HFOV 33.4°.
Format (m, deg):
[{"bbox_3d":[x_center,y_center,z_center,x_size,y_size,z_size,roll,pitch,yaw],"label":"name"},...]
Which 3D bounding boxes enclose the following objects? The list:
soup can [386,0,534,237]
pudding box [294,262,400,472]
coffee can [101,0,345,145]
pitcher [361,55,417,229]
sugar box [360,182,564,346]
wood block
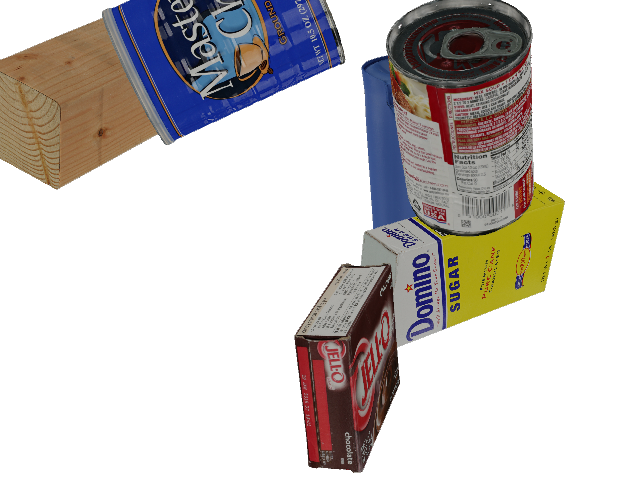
[{"bbox_3d":[0.072,-0.060,0.531,0.068,0.068,0.102,0,-44,13],"label":"soup can"},{"bbox_3d":[0.019,0.075,0.663,0.039,0.090,0.113,1,22,15],"label":"pudding box"},{"bbox_3d":[-0.067,-0.142,0.749,0.140,0.103,0.103,-25,0,-1],"label":"coffee can"},{"bbox_3d":[0.116,-0.071,1.108,0.149,0.243,0.145,-9,24,-17],"label":"pitcher"},{"bbox_3d":[0.111,0.018,0.846,0.175,0.093,0.048,-19,39,-33],"label":"sugar box"},{"bbox_3d":[-0.201,-0.141,0.994,0.090,0.091,0.205,28,39,21],"label":"wood block"}]
